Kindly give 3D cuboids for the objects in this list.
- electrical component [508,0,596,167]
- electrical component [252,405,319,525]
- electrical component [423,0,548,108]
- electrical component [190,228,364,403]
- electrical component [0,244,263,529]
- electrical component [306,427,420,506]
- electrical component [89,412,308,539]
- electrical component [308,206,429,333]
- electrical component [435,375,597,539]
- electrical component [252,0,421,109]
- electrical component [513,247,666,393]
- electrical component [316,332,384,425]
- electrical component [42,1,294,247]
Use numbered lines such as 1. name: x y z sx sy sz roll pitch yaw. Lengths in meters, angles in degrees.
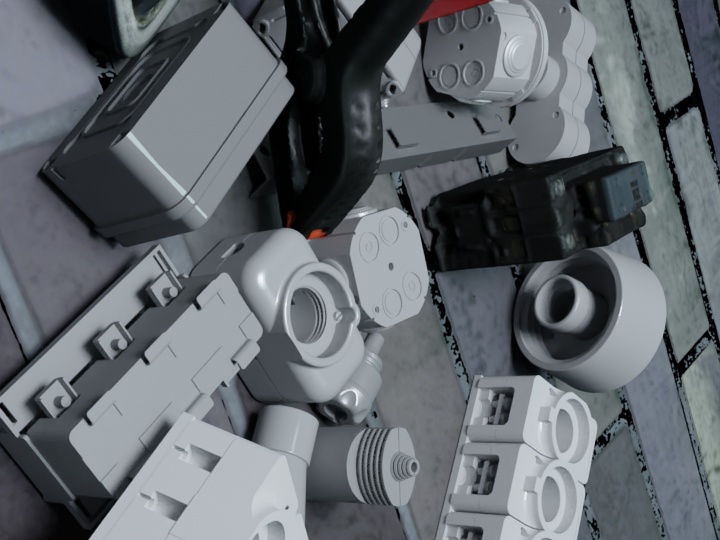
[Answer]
1. electrical component: 0.138 -0.146 0.827 0.074 0.052 0.138 20 70 -45
2. electrical component: -0.046 0.109 0.599 0.044 0.044 0.065 37 54 -39
3. electrical component: 0.087 -0.154 0.752 0.051 0.080 0.080 -6 89 -43
4. electrical component: -0.042 0.026 0.599 0.053 0.059 0.095 -50 121 -39
5. electrical component: -0.107 0.053 0.520 0.121 0.063 0.078 -51 121 -39
6. electrical component: 0.000 0.112 0.618 0.043 0.081 0.043 9 78 -47
7. electrical component: -0.066 0.152 0.504 0.089 0.062 0.150 -56 153 -34
8. electrical component: 0.000 0.000 0.655 0.080 0.051 0.080 8 79 -48
9. electrical component: 0.113 0.159 0.752 0.089 0.062 0.150 38 59 -39
10. electrical component: -0.008 -0.140 0.653 0.096 0.062 0.061 51 40 -31
11. electrical component: 0.163 0.031 0.794 0.060 0.108 0.108 23 68 -38
12. electrical component: -0.002 0.063 0.657 0.035 0.035 0.061 54 47 -29
13. electrical component: -0.093 -0.072 0.541 0.057 0.078 0.113 49 52 -28
